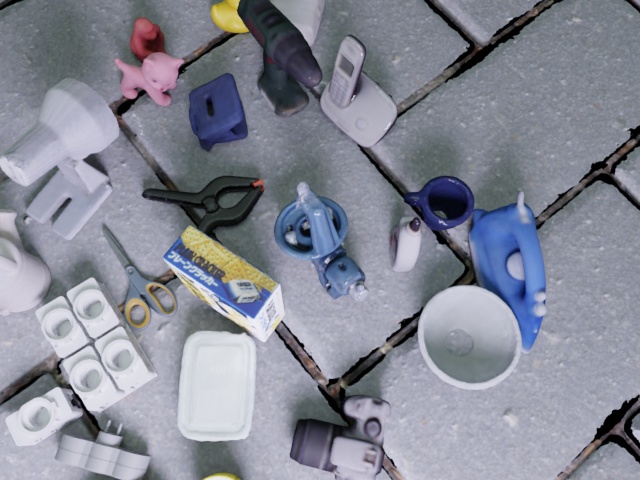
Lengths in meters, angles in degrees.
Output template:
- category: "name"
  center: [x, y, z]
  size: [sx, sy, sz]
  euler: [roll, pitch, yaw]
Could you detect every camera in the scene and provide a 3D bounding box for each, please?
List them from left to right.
- category: "camera"
  center: [0.029, 0.301, 0.871]
  size: [0.136, 0.101, 0.143]
  euler: [13, 72, 2]

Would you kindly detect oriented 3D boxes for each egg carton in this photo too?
- category: "egg carton"
  center: [-0.050, -0.443, 1.126]
  size: [0.107, 0.069, 0.150]
  euler: [10, 72, 1]

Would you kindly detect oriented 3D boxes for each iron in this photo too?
- category: "iron"
  center: [0.333, 0.050, 0.942]
  size: [0.118, 0.141, 0.258]
  euler: [-7, 72, -4]

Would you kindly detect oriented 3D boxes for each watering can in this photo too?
- category: "watering can"
  center: [-0.508, 0.037, 0.888]
  size: [0.101, 0.194, 0.173]
  euler: [-15, 73, -6]

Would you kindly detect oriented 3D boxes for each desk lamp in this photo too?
- category: "desk lamp"
  center: [-0.416, -0.130, 0.935]
  size: [0.118, 0.213, 0.203]
  euler: [30, 74, 8]

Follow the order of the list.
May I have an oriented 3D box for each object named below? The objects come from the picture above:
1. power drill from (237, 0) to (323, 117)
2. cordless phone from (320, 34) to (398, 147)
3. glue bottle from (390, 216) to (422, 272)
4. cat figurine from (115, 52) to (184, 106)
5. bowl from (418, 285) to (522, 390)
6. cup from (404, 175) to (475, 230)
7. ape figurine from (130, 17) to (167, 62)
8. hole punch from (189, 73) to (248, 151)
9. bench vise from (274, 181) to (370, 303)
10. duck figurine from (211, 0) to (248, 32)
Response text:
- category: "power drill"
  center: [-0.065, -0.312, 1.010]
  size: [0.076, 0.208, 0.229]
  euler: [-31, 76, -11]
- category: "cordless phone"
  center: [0.074, -0.263, 1.011]
  size: [0.147, 0.185, 0.094]
  euler: [42, 75, 11]
- category: "glue bottle"
  center: [0.143, -0.004, 0.936]
  size: [0.037, 0.173, 0.078]
  euler: [-4, 72, -3]
- category: "cat figurine"
  center: [-0.311, -0.307, 1.047]
  size: [0.127, 0.118, 0.067]
  euler: [11, 72, 2]
- category: "bowl"
  center: [0.236, 0.162, 0.937]
  size: [0.167, 0.075, 0.167]
  euler: [1, 72, -2]
- category: "cup"
  center: [0.199, -0.054, 0.996]
  size: [0.117, 0.095, 0.092]
  euler: [6, 72, 0]
- category: "ape figurine"
  center: [-0.326, -0.382, 1.084]
  size: [0.076, 0.092, 0.078]
  euler: [21, 73, 5]
- category: "hole punch"
  center: [-0.189, -0.234, 1.042]
  size: [0.101, 0.091, 0.108]
  euler: [-14, 73, -6]
- category: "bench vise"
  center: [0.015, -0.006, 0.908]
  size: [0.207, 0.220, 0.121]
  euler: [35, 74, 9]
- category: "duck figurine"
  center: [-0.163, -0.461, 1.119]
  size: [0.104, 0.086, 0.077]
  euler: [-7, 72, -4]
